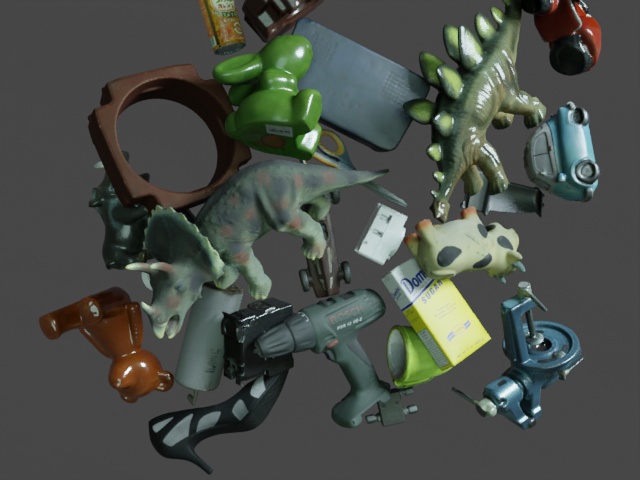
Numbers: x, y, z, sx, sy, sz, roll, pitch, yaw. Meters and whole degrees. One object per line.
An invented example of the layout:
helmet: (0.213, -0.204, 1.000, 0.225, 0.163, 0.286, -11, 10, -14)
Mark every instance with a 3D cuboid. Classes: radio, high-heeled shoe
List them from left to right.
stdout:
high-heeled shoe: (-0.172, 0.273, 0.914, 0.145, 0.086, 0.249, 34, 74, 23)
radio: (0.044, -0.238, 0.854, 0.230, 0.073, 0.131, 25, 95, -5)

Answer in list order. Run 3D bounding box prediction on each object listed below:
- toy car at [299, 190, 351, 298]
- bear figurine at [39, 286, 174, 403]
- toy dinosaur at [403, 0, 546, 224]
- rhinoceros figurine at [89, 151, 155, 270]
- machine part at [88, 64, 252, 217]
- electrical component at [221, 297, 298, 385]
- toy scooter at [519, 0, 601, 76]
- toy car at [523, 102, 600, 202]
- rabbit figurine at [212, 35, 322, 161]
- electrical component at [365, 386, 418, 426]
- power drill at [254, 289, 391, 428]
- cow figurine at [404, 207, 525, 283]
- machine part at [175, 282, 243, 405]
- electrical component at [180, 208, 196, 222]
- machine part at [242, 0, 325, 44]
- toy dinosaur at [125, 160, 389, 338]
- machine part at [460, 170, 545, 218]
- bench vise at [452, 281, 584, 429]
toy car: (-0.002, -0.003, 0.888, 0.089, 0.053, 0.202, -9, 96, -6)
bear figurine: (-0.328, 0.178, 0.851, 0.120, 0.132, 0.195, -18, 93, 18)
toy dinosaur: (0.246, -0.232, 0.818, 0.198, 0.105, 0.471, 37, 66, -24)
rhinoceros figurine: (-0.310, -0.046, 0.856, 0.112, 0.073, 0.190, 3, 98, 6)
machine part: (-0.221, -0.145, 0.801, 0.201, 0.087, 0.201, -26, 95, -31)
electrical component: (-0.090, 0.157, 0.867, 0.134, 0.058, 0.114, -13, 110, -40)
toy scooter: (0.398, -0.363, 0.861, 0.183, 0.075, 0.135, 46, 64, -20)
toy car: (0.387, -0.135, 0.876, 0.103, 0.109, 0.161, -10, 88, 14)
rabbit figurine: (-0.065, -0.213, 0.770, 0.159, 0.121, 0.170, 5, 70, 12)
electrical component: (0.123, 0.291, 0.944, 0.094, 0.021, 0.063, -14, 97, -1)
power drill: (0.021, 0.195, 0.873, 0.232, 0.086, 0.207, -28, 100, -27)
cow figurine: (0.246, 0.017, 0.871, 0.195, 0.085, 0.127, -13, 70, -27)
machine part: (-0.182, 0.154, 0.879, 0.079, 0.079, 0.243, 15, 94, -6)
electrical component: (-0.206, -0.007, 0.861, 0.048, 0.075, 0.119, -40, 102, 1)
machine part: (-0.035, -0.361, 0.787, 0.179, 0.179, 0.056, -39, 101, 1)
toy dinosaur: (-0.090, -0.036, 0.758, 0.405, 0.131, 0.192, -42, 135, -9)
machine part: (0.311, -0.076, 0.908, 0.139, 0.039, 0.084, 12, 90, -4)
bench vise: (0.333, 0.183, 0.887, 0.224, 0.129, 0.240, -22, 115, -9)
